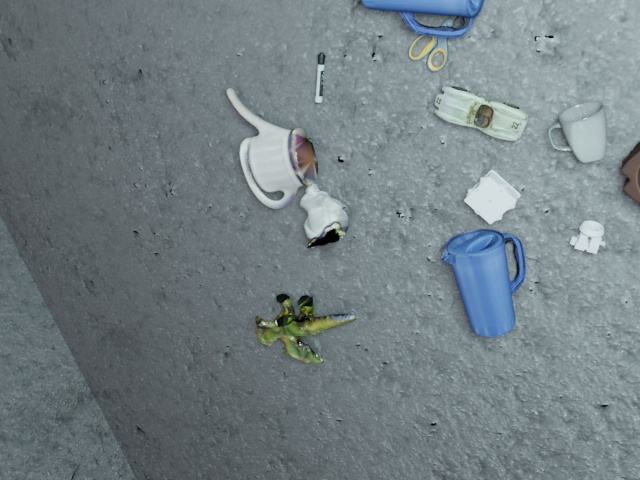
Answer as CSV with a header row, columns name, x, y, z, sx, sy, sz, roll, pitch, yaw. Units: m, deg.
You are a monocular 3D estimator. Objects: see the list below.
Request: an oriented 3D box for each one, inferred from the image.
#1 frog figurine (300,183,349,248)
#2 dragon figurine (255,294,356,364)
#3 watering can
name,x,y,z,sx,sy,sz,roll,pitch,yaw
frog figurine,0.004,-0.070,1.396,0.134,0.123,0.162,-51,48,45
dragon figurine,-0.050,0.296,1.606,0.410,0.125,0.237,4,133,30
watering can,-0.128,-0.248,1.365,0.223,0.105,0.344,-6,107,30
